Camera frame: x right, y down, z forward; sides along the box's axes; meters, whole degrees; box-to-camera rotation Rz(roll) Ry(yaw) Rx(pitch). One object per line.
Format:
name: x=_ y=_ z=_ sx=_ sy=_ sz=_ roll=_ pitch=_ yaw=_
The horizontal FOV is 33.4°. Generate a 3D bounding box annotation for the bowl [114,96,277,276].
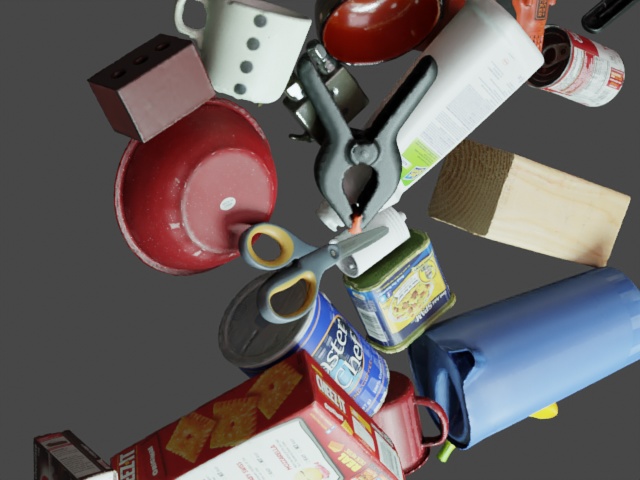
bowl: x=-0.092 y=-0.040 z=0.914 sx=0.161 sy=0.055 sz=0.162 roll=-14 pitch=114 yaw=-34

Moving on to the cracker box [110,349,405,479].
cracker box: x=-0.055 y=0.208 z=0.956 sx=0.214 sy=0.072 sz=0.164 roll=-30 pitch=129 yaw=15

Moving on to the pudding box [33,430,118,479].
pudding box: x=-0.206 y=0.229 z=0.894 sx=0.039 sy=0.090 sz=0.113 roll=-6 pitch=109 yaw=-39

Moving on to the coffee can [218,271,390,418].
coffee can: x=-0.013 y=0.107 z=0.995 sx=0.102 sy=0.103 sz=0.140 roll=-52 pitch=129 yaw=-12

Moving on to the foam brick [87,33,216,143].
foam brick: x=-0.133 y=-0.122 z=0.853 sx=0.078 sy=0.053 sz=0.051 roll=-38 pitch=125 yaw=-23

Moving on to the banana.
banana: x=0.213 y=0.201 z=1.255 sx=0.197 sy=0.037 sz=0.070 roll=-11 pitch=131 yaw=-34

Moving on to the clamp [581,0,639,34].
clamp: x=0.379 y=-0.311 z=1.164 sx=0.209 sy=0.036 sz=0.165 roll=-25 pitch=153 yaw=-43

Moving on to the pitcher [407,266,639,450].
pitcher: x=0.223 y=0.120 z=1.140 sx=0.242 sy=0.149 sz=0.145 roll=-20 pitch=112 yaw=-15

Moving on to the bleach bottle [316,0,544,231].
bleach bottle: x=0.088 y=-0.108 z=0.988 sx=0.251 sy=0.068 sz=0.102 roll=-45 pitch=145 yaw=10

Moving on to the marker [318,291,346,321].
marker: x=0.025 y=0.094 z=1.076 sx=0.020 sy=0.020 sz=0.121 roll=-50 pitch=129 yaw=-14

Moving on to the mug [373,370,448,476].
mug: x=0.072 y=0.186 z=1.088 sx=0.093 sy=0.117 sz=0.081 roll=-53 pitch=135 yaw=-60

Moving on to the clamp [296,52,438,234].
clamp: x=0.045 y=-0.088 z=0.934 sx=0.120 sy=0.039 sz=0.171 roll=-5 pitch=122 yaw=1

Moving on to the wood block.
wood block: x=0.226 y=-0.037 z=1.142 sx=0.205 sy=0.091 sz=0.090 roll=13 pitch=98 yaw=-41

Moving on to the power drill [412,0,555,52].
power drill: x=0.157 y=-0.257 z=1.033 sx=0.187 sy=0.057 sz=0.184 roll=-11 pitch=112 yaw=-35

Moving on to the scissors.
scissors: x=-0.006 y=0.001 z=0.947 sx=0.096 sy=0.016 sz=0.201 roll=55 pitch=41 yaw=-9

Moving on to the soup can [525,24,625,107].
soup can: x=0.270 y=-0.185 z=1.141 sx=0.102 sy=0.069 sz=0.068 roll=10 pitch=99 yaw=-40

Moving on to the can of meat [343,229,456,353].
can of meat: x=0.079 y=0.049 z=1.080 sx=0.102 sy=0.058 sz=0.084 roll=-39 pitch=123 yaw=-22
